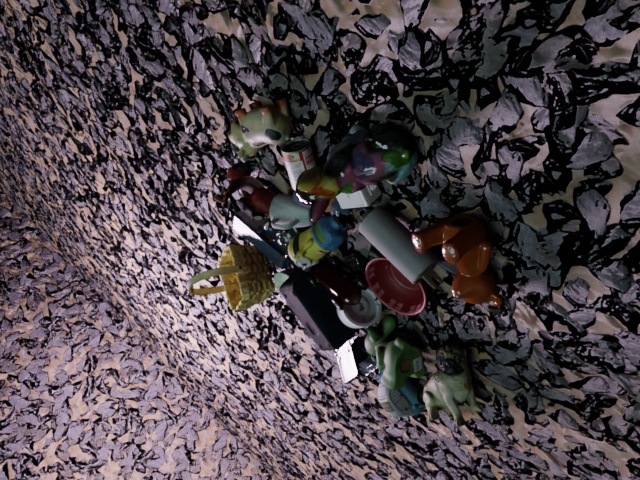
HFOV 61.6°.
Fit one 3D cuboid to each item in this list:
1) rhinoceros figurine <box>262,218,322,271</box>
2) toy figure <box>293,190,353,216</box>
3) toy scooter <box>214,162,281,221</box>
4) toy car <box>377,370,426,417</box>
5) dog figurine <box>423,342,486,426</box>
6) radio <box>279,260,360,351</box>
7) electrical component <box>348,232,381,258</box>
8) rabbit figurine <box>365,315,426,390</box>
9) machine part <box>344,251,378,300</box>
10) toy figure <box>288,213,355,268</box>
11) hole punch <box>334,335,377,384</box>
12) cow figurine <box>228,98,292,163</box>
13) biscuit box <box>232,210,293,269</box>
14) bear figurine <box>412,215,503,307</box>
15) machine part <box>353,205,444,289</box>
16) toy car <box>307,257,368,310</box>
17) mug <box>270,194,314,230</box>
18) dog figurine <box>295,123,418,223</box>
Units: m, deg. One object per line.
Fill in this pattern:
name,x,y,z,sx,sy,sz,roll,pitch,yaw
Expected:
rhinoceros figurine,-0.070,-0.001,1.400,0.190,0.073,0.112,32,144,23
toy figure,0.008,-0.091,1.230,0.155,0.064,0.057,15,148,34
toy scooter,-0.189,-0.110,1.372,0.184,0.135,0.075,42,144,8
toy car,0.215,0.427,1.471,0.161,0.103,0.109,50,145,-4
dog figurine,0.300,0.327,1.300,0.172,0.121,0.190,-6,104,47
radio,0.003,0.177,1.437,0.229,0.131,0.073,55,143,-9
electrical component,0.106,0.007,1.255,0.094,0.021,0.063,35,143,21
rabbit figurine,0.166,0.278,1.375,0.170,0.121,0.158,23,136,56
machine part,0.114,0.086,1.300,0.139,0.039,0.084,50,157,-5
toy figure,0.000,-0.003,1.282,0.082,0.089,0.180,30,123,-30
hole punch,0.108,0.336,1.531,0.142,0.092,0.116,124,133,-57
cow figurine,-0.140,-0.248,1.235,0.195,0.085,0.127,5,120,45
biscuit box,-0.153,-0.006,1.498,0.203,0.059,0.062,40,144,14
bear figurine,0.270,0.056,1.032,0.120,0.132,0.195,26,136,52
machine part,0.164,0.009,1.124,0.243,0.079,0.079,45,147,19
toy car,0.040,0.107,1.324,0.053,0.089,0.202,53,169,-31
mug,-0.064,-0.064,1.310,0.107,0.109,0.080,6,125,28
dog figurine,0.057,-0.123,1.013,0.192,0.219,0.108,11,134,43
